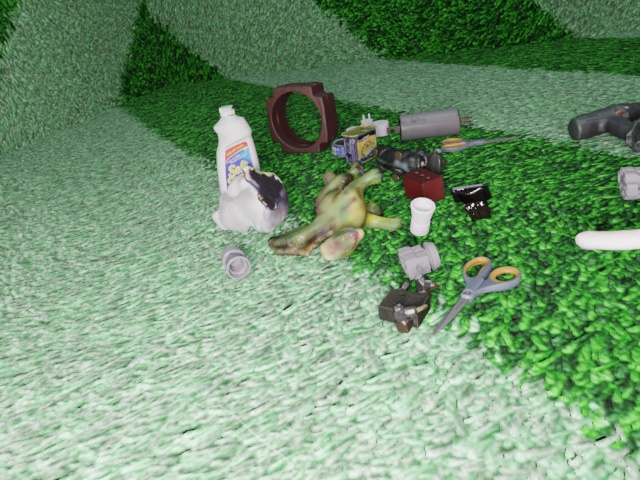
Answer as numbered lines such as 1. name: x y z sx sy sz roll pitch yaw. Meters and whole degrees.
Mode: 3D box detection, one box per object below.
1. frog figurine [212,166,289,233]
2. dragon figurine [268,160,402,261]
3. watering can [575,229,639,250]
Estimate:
1. frog figurine: -0.144 -0.067 1.075 0.156 0.138 0.125 -46 -4 38
2. dragon figurine: 0.003 -0.051 1.014 0.244 0.120 0.414 -26 21 -14
3. watering can: 0.565 -0.002 0.705 0.227 0.102 0.350 -28 32 -36
